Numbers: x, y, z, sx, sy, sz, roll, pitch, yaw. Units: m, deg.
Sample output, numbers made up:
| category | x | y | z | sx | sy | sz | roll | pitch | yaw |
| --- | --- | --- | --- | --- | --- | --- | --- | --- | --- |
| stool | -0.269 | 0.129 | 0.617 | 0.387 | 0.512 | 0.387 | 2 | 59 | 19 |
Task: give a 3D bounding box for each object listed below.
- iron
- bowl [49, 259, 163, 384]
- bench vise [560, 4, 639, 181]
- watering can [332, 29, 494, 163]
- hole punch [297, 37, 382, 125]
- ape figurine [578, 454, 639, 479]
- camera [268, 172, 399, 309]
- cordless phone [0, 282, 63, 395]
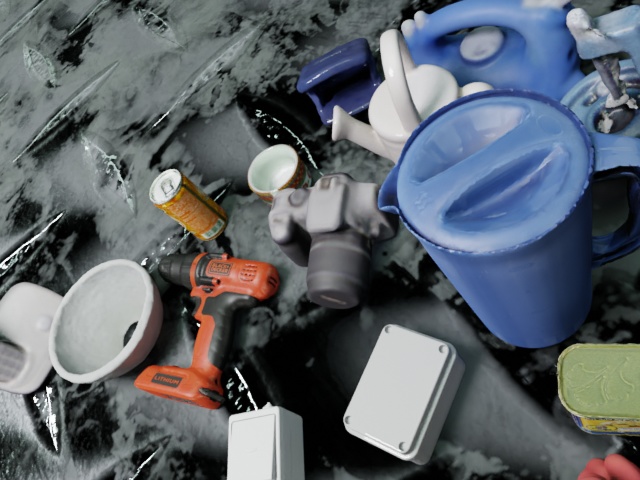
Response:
| category | x | y | z | sx | sy | sz | roll | pitch | yaw |
| --- | --- | --- | --- | --- | --- | --- | --- | --- | --- |
| iron | 0.179 | -0.223 | 0.658 | 0.257 | 0.142 | 0.119 | 7 | 67 | 32 |
| bowl | -0.265 | 0.114 | 0.750 | 0.167 | 0.075 | 0.167 | -13 | 57 | 22 |
| bench vise | 0.292 | -0.131 | 0.492 | 0.207 | 0.220 | 0.121 | -17 | 56 | 20 |
| watering can | 0.097 | -0.137 | 0.620 | 0.172 | 0.195 | 0.100 | -31 | 52 | 10 |
| hole punch | 0.022 | -0.229 | 0.780 | 0.108 | 0.091 | 0.101 | -22 | 54 | 16 |
| ape figurine | 0.210 | 0.199 | 0.427 | 0.077 | 0.092 | 0.076 | -30 | 53 | 11 |
| camera | 0.006 | 0.002 | 0.649 | 0.142 | 0.101 | 0.137 | -5 | 60 | 26 |
| cordless phone | -0.439 | 0.117 | 0.773 | 0.093 | 0.186 | 0.148 | 8 | 67 | 32 |
